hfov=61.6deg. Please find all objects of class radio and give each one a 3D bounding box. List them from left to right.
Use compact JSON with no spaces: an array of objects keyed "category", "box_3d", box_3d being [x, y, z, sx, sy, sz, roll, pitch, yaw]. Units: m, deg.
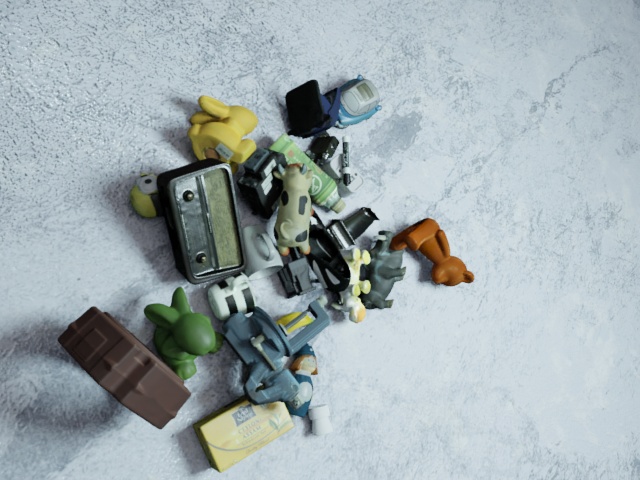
[{"category":"radio","box_3d":[-0.230,-0.035,1.057,0.131,0.073,0.229,-19,114,-27]}]

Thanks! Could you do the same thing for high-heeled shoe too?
[{"category":"high-heeled shoe","box_3d":[-0.002,-0.004,1.174,0.086,0.145,0.248,-16,87,-27]}]

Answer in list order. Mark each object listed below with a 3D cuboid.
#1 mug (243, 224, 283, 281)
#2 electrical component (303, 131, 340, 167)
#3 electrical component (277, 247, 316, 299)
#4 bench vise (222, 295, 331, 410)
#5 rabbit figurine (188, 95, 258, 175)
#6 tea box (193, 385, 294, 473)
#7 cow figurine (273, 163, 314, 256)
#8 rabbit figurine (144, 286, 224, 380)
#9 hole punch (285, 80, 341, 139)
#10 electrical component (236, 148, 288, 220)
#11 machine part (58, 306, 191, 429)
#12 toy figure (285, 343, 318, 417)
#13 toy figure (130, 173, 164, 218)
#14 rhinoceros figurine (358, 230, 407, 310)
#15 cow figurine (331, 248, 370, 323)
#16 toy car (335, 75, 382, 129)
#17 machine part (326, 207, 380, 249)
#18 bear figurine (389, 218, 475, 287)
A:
[{"category":"mug","box_3d":[-0.131,0.018,1.133,0.081,0.109,0.107,-16,72,-26]},{"category":"electrical component","box_3d":[-0.002,-0.222,1.280,0.045,0.078,0.102,46,65,-36]},{"category":"electrical component","box_3d":[-0.059,0.064,1.170,0.048,0.075,0.119,-21,91,-30]},{"category":"bench vise","box_3d":[-0.065,0.202,1.049,0.240,0.128,0.224,-36,68,-22]},{"category":"rabbit figurine","box_3d":[-0.207,-0.236,1.170,0.162,0.122,0.173,35,50,-4]},{"category":"tea box","box_3d":[-0.149,0.363,1.052,0.170,0.068,0.098,-25,90,-28]},{"category":"cow figurine","box_3d":[-0.056,-0.078,1.132,0.086,0.127,0.195,3,64,9]},{"category":"rabbit figurine","box_3d":[-0.242,0.166,0.997,0.121,0.170,0.159,-33,93,-30]},{"category":"hole punch","box_3d":[-0.011,-0.302,1.263,0.092,0.142,0.115,-4,84,-50]},{"category":"electrical component","box_3d":[-0.118,-0.130,1.161,0.058,0.134,0.115,18,57,25]},{"category":"machine part","box_3d":[-0.325,0.211,0.907,0.087,0.201,0.201,-47,145,-21]},{"category":"toy figure","box_3d":[-0.036,0.291,1.134,0.064,0.058,0.154,40,55,-50]},{"category":"toy figure","box_3d":[-0.292,-0.095,1.092,0.180,0.082,0.089,-9,101,-34]},{"category":"rhinoceros figurine","box_3d":[0.144,0.073,1.260,0.112,0.073,0.190,14,84,12]},{"category":"cow figurine","box_3d":[0.059,0.102,1.215,0.068,0.098,0.167,6,84,-51]},{"category":"toy car","box_3d":[0.091,-0.351,1.337,0.162,0.103,0.109,-33,92,-31]},{"category":"machine part","box_3d":[0.078,-0.033,1.285,0.139,0.039,0.084,-34,88,-28]},{"category":"bear figurine","box_3d":[0.277,0.049,1.320,0.132,0.120,0.195,-33,98,-26]}]
